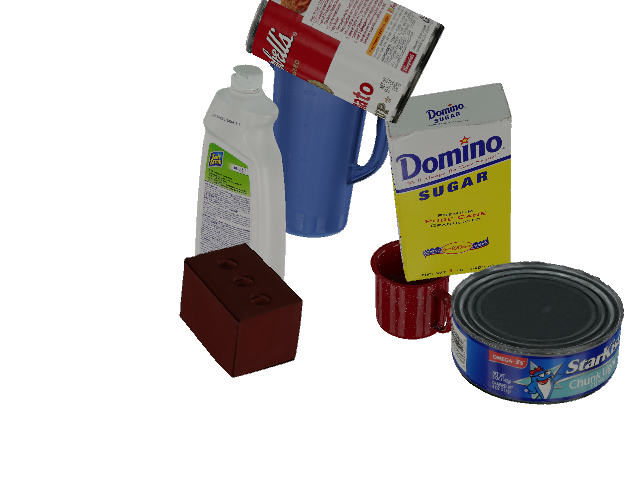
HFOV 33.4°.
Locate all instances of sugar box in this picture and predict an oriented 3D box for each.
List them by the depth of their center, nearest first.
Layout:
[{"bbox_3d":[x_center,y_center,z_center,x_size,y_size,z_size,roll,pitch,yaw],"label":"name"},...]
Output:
[{"bbox_3d":[0.104,-0.041,0.854,0.093,0.048,0.176,-9,-39,3],"label":"sugar box"}]

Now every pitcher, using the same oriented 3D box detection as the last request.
[{"bbox_3d":[0.004,-0.129,1.414,0.144,0.243,0.149,-2,24,-19],"label":"pitcher"}]

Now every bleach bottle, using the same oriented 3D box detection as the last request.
[{"bbox_3d":[-0.075,-0.053,1.089,0.103,0.251,0.068,19,30,22],"label":"bleach bottle"}]

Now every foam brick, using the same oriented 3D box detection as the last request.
[{"bbox_3d":[-0.056,0.048,0.739,0.052,0.051,0.078,-15,40,-34],"label":"foam brick"}]

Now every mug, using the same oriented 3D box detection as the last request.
[{"bbox_3d":[0.111,0.062,1.195,0.093,0.081,0.117,-26,41,-30],"label":"mug"}]

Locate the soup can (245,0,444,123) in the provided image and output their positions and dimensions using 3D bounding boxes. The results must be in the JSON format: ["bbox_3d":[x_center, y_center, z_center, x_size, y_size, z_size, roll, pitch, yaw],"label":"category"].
[{"bbox_3d":[0.015,-0.122,0.645,0.102,0.068,0.068,27,0,1],"label":"soup can"}]

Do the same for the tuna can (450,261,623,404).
[{"bbox_3d":[0.109,0.046,0.545,0.086,0.034,0.086,-3,28,1],"label":"tuna can"}]
